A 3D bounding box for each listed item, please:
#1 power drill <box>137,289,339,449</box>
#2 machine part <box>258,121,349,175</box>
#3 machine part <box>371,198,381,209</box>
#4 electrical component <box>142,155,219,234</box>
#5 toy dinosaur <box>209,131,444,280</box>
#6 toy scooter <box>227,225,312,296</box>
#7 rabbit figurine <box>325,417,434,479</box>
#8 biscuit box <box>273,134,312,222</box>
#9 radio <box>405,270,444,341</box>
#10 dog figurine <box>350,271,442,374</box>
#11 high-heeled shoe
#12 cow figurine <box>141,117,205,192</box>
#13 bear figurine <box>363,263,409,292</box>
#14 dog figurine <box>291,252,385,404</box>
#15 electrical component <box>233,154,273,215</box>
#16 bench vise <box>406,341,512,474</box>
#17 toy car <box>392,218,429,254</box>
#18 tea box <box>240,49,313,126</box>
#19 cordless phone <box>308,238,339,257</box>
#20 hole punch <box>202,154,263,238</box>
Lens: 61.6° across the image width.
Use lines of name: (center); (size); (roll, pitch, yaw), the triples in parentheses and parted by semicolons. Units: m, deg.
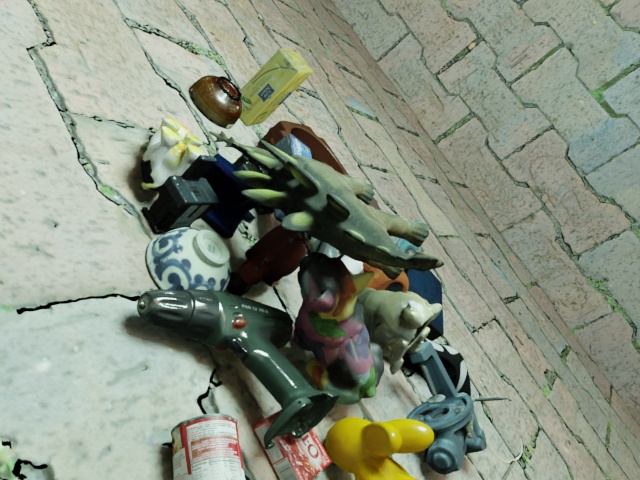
power drill: (-0.088, 0.143, 0.640); (0.207, 0.086, 0.232); (39, 12, 30)
machine part: (-0.029, -0.150, 1.156); (0.201, 0.087, 0.201); (58, 26, 11)
machine part: (0.098, -0.071, 1.299); (0.179, 0.056, 0.179); (41, 26, -25)
electrical component: (-0.179, -0.061, 0.739); (0.048, 0.119, 0.075); (57, 23, 13)
toy dinosaur: (-0.012, -0.064, 0.744); (0.198, 0.105, 0.472); (24, 6, -40)
toy scooter: (-0.059, 0.016, 0.820); (0.075, 0.135, 0.184); (50, 23, 1)
rabbit figurine: (0.067, 0.292, 0.674); (0.122, 0.162, 0.173); (9, 29, -40)
biscuit box: (-0.047, -0.106, 0.956); (0.059, 0.063, 0.203); (35, 29, -35)
radio: (0.210, 0.127, 1.203); (0.131, 0.073, 0.230); (46, 27, -14)
dog figurine: (0.080, 0.101, 0.861); (0.191, 0.172, 0.121); (38, 56, 19)
high-heeled shoe: (0.205, 0.252, 1.030); (0.248, 0.086, 0.145); (55, 37, 0)
cow figurine: (-0.227, -0.126, 0.800); (0.068, 0.098, 0.167); (33, 11, -25)
bear figurine: (0.092, 0.059, 1.077); (0.120, 0.132, 0.196); (34, 12, -36)
dog figurine: (0.028, 0.118, 0.730); (0.191, 0.108, 0.219); (60, -18, 20)
electrical component: (-0.104, -0.109, 1.006); (0.115, 0.058, 0.134); (53, 24, 8)
bench vise: (0.215, 0.274, 0.936); (0.223, 0.129, 0.240); (-26, 93, -52)
toy car: (0.168, 0.001, 1.207); (0.103, 0.109, 0.162); (46, 56, -15)
tea box: (-0.107, -0.331, 1.169); (0.068, 0.169, 0.098); (49, 26, -1)
cordless phone: (-0.002, -0.004, 0.981); (0.184, 0.089, 0.146); (-72, 155, -45)
hole punch: (-0.146, -0.083, 0.867); (0.142, 0.092, 0.116); (40, 23, -15)
